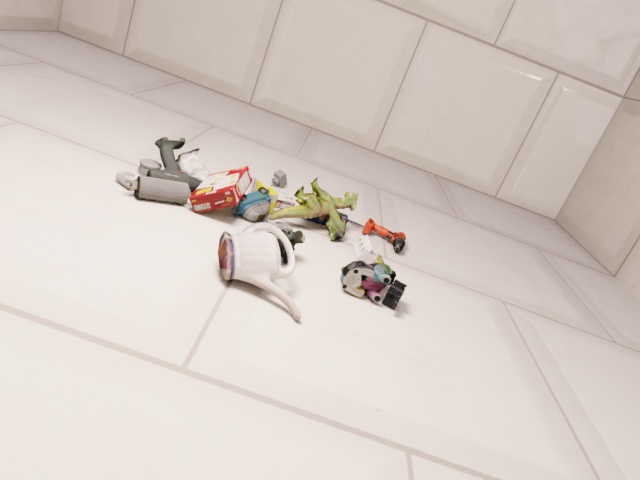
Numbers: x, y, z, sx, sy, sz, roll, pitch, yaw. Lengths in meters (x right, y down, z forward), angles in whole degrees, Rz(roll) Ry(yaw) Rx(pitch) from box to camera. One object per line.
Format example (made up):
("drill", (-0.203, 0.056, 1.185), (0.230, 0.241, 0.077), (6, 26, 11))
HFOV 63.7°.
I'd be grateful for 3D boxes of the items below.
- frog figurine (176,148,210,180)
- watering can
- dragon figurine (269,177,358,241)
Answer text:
("frog figurine", (-0.496, -0.270, 2.037), (0.159, 0.122, 0.138), (60, 16, 1))
("watering can", (-0.172, 0.078, 1.453), (0.224, 0.101, 0.356), (1, 46, -19))
("dragon figurine", (0.006, -0.101, 2.005), (0.244, 0.120, 0.417), (45, 52, 6))
